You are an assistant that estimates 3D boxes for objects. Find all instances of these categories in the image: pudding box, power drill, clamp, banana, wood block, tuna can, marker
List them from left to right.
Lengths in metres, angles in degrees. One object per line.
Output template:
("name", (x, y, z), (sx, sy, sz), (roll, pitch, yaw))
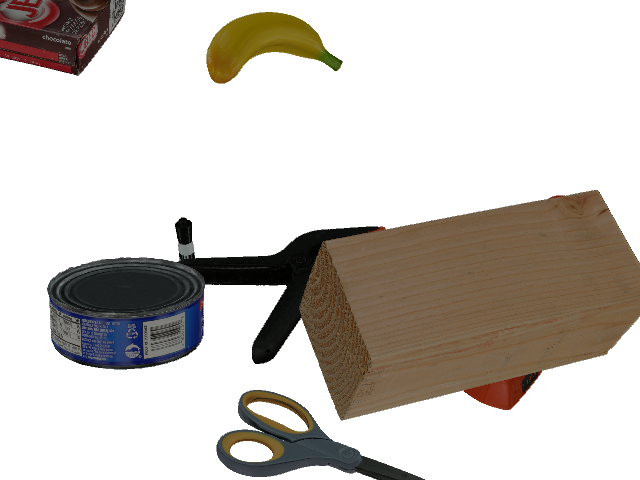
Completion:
("pudding box", (-0.207, -0.175, 0.816), (0.090, 0.039, 0.113), (14, 36, 3))
("tuna can", (-0.107, 0.039, 0.592), (0.086, 0.034, 0.086), (2, 19, -1))
("marker", (-0.149, 0.028, 1.202), (0.020, 0.121, 0.020), (-2, 31, 1))
("banana", (-0.051, -0.180, 0.978), (0.070, 0.037, 0.197), (41, 32, 19))
("clamp", (-0.017, 0.040, 1.013), (0.209, 0.036, 0.165), (-17, 38, -21))
("wood block", (0.102, 0.041, 0.716), (0.205, 0.091, 0.090), (-11, -31, -20))
("power drill", (0.187, 0.063, 1.003), (0.057, 0.188, 0.184), (24, 31, 24))

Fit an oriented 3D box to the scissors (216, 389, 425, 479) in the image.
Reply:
("scissors", (0.003, 0.177, 0.830), (0.202, 0.016, 0.096), (27, 41, 31))
